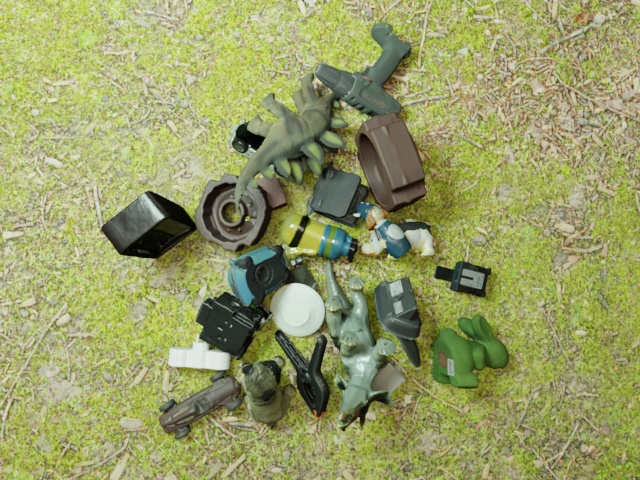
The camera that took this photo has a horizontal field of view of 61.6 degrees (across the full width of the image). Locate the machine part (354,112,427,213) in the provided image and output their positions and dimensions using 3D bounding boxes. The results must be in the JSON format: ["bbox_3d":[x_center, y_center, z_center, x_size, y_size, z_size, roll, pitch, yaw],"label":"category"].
[{"bbox_3d":[0.156,-0.169,1.199,0.087,0.201,0.201,-19,86,-7],"label":"machine part"}]

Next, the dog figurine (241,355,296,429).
[{"bbox_3d":[-0.117,0.337,1.150,0.121,0.190,0.172,-22,88,-4],"label":"dog figurine"}]

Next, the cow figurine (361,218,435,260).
[{"bbox_3d":[0.179,-0.004,1.253,0.167,0.068,0.098,1,80,-5],"label":"cow figurine"}]

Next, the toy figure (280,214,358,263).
[{"bbox_3d":[-0.002,-0.006,1.232,0.180,0.082,0.089,14,113,6],"label":"toy figure"}]

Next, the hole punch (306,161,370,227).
[{"bbox_3d":[0.046,-0.100,1.256,0.116,0.092,0.142,21,86,31],"label":"hole punch"}]

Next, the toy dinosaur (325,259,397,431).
[{"bbox_3d":[0.071,0.219,1.181,0.131,0.192,0.405,-1,40,-9],"label":"toy dinosaur"}]

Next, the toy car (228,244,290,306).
[{"bbox_3d":[-0.147,0.070,1.187,0.161,0.103,0.109,-35,115,-41],"label":"toy car"}]

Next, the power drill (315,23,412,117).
[{"bbox_3d":[0.116,-0.399,1.248,0.232,0.086,0.207,33,71,-25],"label":"power drill"}]

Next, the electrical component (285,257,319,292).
[{"bbox_3d":[-0.046,0.085,1.246,0.078,0.045,0.102,-24,87,-6],"label":"electrical component"}]

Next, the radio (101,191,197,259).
[{"bbox_3d":[-0.359,-0.025,1.152,0.131,0.229,0.073,-38,84,-1],"label":"radio"}]

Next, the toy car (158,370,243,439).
[{"bbox_3d":[-0.271,0.370,1.203,0.202,0.053,0.089,-29,90,1],"label":"toy car"}]

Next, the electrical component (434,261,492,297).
[{"bbox_3d":[0.334,0.086,1.263,0.119,0.048,0.074,18,84,-2],"label":"electrical component"}]

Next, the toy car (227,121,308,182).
[{"bbox_3d":[-0.122,-0.209,1.261,0.202,0.056,0.073,30,68,1],"label":"toy car"}]

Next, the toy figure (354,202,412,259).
[{"bbox_3d":[0.140,-0.029,1.196,0.058,0.064,0.154,-43,81,26],"label":"toy figure"}]

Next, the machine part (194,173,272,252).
[{"bbox_3d":[-0.195,-0.062,1.221,0.180,0.056,0.179,1,92,17],"label":"machine part"}]

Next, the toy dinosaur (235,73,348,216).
[{"bbox_3d":[-0.058,-0.230,1.193,0.198,0.105,0.471,44,61,5],"label":"toy dinosaur"}]

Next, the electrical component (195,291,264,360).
[{"bbox_3d":[-0.207,0.184,1.192,0.134,0.058,0.114,27,113,8],"label":"electrical component"}]

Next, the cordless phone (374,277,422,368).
[{"bbox_3d":[0.195,0.191,1.230,0.089,0.147,0.184,-20,124,11],"label":"cordless phone"}]

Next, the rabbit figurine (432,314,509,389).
[{"bbox_3d":[0.349,0.254,1.233,0.170,0.121,0.159,-1,78,-21],"label":"rabbit figurine"}]
